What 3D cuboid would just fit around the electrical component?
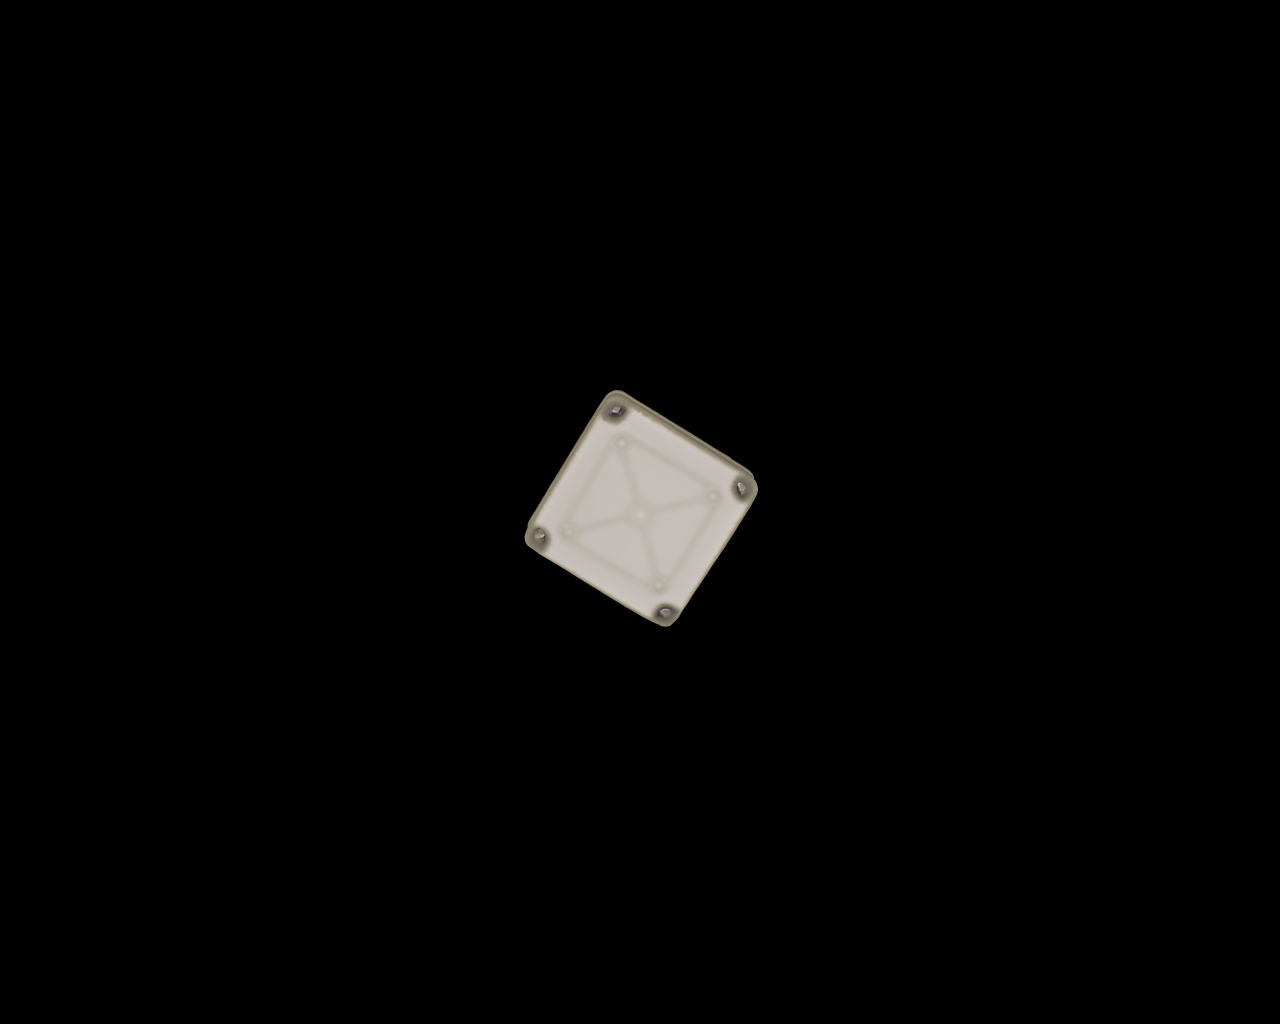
[{"bbox_3d":[0.001,-0.003,0.650,0.109,0.108,0.056,31,8,-5],"label":"electrical component"}]
